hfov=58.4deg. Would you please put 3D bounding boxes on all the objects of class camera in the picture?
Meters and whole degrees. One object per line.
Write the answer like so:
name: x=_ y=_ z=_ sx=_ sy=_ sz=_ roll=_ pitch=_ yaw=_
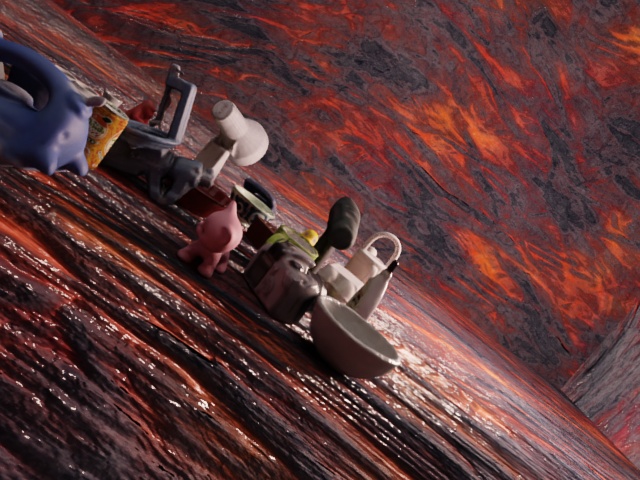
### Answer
camera: x=-0.039 y=0.074 z=0.986 sx=0.137 sy=0.100 sz=0.142 roll=32 pitch=10 yaw=-39

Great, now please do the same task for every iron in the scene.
iron: x=-0.404 y=-0.194 z=0.741 sx=0.258 sy=0.141 sz=0.119 roll=38 pitch=8 yaw=1

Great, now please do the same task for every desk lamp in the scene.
desk lamp: x=-0.245 y=-0.227 z=1.396 sx=0.117 sy=0.213 sz=0.204 roll=41 pitch=8 yaw=25

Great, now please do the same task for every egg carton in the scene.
egg carton: x=0.042 y=0.105 z=1.297 sx=0.107 sy=0.069 sz=0.150 roll=39 pitch=8 yaw=9

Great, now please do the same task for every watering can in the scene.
watering can: x=0.127 y=0.060 z=1.479 sx=0.101 sy=0.194 sz=0.172 roll=33 pitch=9 yaw=-30

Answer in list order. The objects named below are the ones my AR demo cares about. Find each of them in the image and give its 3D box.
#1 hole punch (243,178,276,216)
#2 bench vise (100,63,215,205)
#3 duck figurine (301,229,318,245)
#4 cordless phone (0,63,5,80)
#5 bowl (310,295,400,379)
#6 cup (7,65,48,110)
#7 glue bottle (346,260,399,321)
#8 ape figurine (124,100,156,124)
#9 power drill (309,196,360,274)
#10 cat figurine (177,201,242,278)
hole punch: x=-0.163 y=-0.099 z=1.474 sx=0.108 sy=0.091 sz=0.101 roll=39 pitch=8 yaw=10
bench vise: x=-0.269 y=-0.188 z=1.030 sx=0.208 sy=0.219 sz=0.121 roll=33 pitch=9 yaw=-33
duck figurine: x=-0.038 y=0.012 z=1.413 sx=0.077 sy=0.086 sz=0.104 roll=38 pitch=8 yaw=-1
cordless phone: x=-0.500 y=-0.315 z=0.849 sx=0.094 sy=0.185 sz=0.147 roll=37 pitch=8 yaw=-7
bowl: x=0.043 y=0.167 z=0.912 sx=0.167 sy=0.074 sz=0.167 roll=37 pitch=8 yaw=-5
cup: x=-0.434 y=-0.211 z=0.878 sx=0.091 sy=0.095 sz=0.118 roll=40 pitch=8 yaw=17
glue bottle: x=0.102 y=0.109 z=1.159 sx=0.037 sy=0.173 sz=0.078 roll=35 pitch=8 yaw=-18
ape figurine: x=-0.439 y=-0.302 z=1.406 sx=0.076 sy=0.092 sz=0.078 roll=38 pitch=8 yaw=1
power drill: x=0.011 y=0.004 z=1.225 sx=0.076 sy=0.208 sz=0.229 roll=36 pitch=8 yaw=-11
cat figurine: x=-0.153 y=-0.006 z=0.874 sx=0.067 sy=0.117 sz=0.128 roll=38 pitch=8 yaw=1
